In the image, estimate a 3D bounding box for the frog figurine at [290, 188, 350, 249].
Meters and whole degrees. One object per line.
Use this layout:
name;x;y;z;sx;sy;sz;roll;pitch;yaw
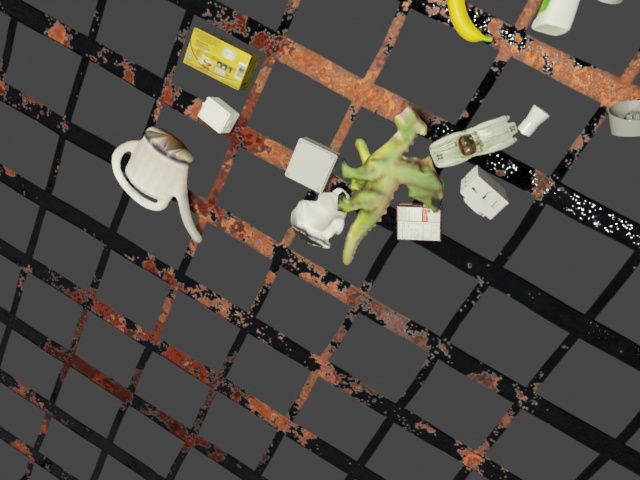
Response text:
frog figurine;0.004;-0.068;1.341;0.138;0.121;0.161;27;75;7

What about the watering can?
watering can;-0.419;-0.165;1.420;0.348;0.105;0.221;38;112;3

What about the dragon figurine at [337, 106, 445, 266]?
dragon figurine;0.175;-0.117;1.243;0.243;0.124;0.404;8;109;18
